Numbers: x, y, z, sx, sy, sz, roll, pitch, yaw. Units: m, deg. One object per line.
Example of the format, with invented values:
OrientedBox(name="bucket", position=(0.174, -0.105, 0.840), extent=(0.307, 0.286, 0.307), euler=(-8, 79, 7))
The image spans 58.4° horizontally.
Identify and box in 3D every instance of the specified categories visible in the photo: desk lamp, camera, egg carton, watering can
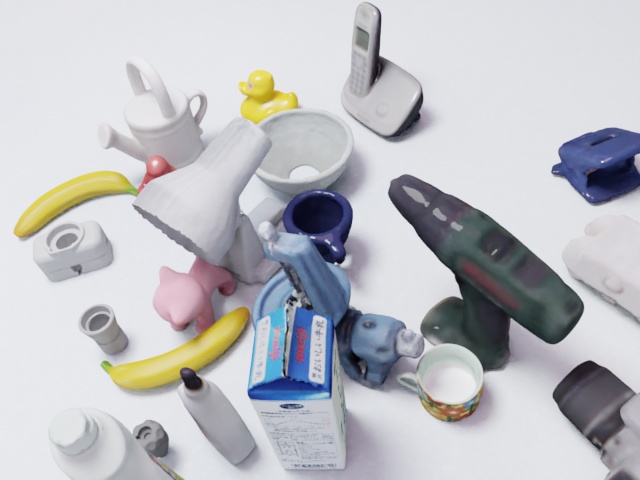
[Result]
OrientedBox(name="desk lamp", position=(-0.115, -0.038, 0.732), extent=(0.117, 0.214, 0.203), euler=(27, 59, 25))
OrientedBox(name="camera", position=(0.322, 0.177, 0.582), extent=(0.143, 0.101, 0.136), euler=(-30, 54, -17))
OrientedBox(name="egg carton", position=(0.383, 0.036, 0.708), extent=(0.107, 0.069, 0.150), euler=(-37, 57, -21))
OrientedBox(name="watering can", position=(-0.253, -0.187, 0.880), extent=(0.100, 0.194, 0.173), euler=(19, 56, 21))

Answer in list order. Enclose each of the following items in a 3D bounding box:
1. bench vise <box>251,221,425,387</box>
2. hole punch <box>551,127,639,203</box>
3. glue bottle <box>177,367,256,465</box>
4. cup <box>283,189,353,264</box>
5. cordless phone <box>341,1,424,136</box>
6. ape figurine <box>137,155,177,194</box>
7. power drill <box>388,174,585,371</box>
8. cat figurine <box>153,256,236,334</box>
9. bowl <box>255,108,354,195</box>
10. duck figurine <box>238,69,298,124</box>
OrientedBox(name="bench vise", position=(0.013, 0.062, 0.633), extent=(0.207, 0.220, 0.121), euler=(2, 52, 8))
OrientedBox(name="hole punch", position=(0.404, -0.122, 0.819), extent=(0.109, 0.091, 0.101), euler=(-22, 52, -11))
OrientedBox(name="glue bottle", position=(-0.115, 0.172, 0.589), extent=(0.078, 0.173, 0.037), euler=(32, 61, 28))
OrientedBox(name="cup", position=(0.007, 0.003, 0.762), extent=(0.092, 0.095, 0.117), euler=(-23, 52, -12))
OrientedBox(name="cordless phone", position=(0.098, -0.271, 0.913), extent=(0.094, 0.185, 0.147), euler=(-36, 56, -20))
OrientedBox(name="ape figurine", position=(-0.239, -0.088, 0.865), extent=(0.077, 0.092, 0.076), euler=(-1, 51, 6))
OrientedBox(name="power drill", position=(0.165, 0.051, 0.632), extent=(0.228, 0.209, 0.076), euler=(35, 63, 29))
OrientedBox(name="cat figurine", position=(-0.165, 0.061, 0.720), extent=(0.067, 0.118, 0.128), euler=(9, 53, 14))
OrientedBox(name="bowl", position=(-0.028, -0.124, 0.880), extent=(0.167, 0.075, 0.167), euler=(-3, 51, 4))
OrientedBox(name="duck figurine", position=(-0.091, -0.251, 0.982), extent=(0.104, 0.086, 0.077), euler=(1, 52, 7))
